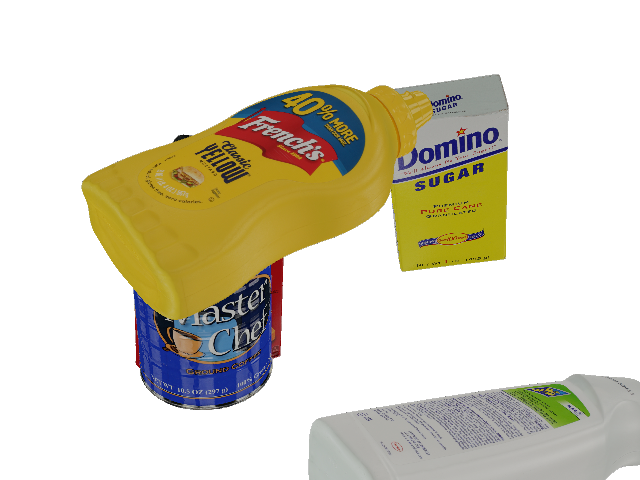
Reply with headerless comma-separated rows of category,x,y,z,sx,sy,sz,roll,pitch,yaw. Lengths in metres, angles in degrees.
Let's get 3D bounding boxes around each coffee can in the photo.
coffee can,-0.086,0.038,0.782,0.103,0.140,0.103,1,34,-1

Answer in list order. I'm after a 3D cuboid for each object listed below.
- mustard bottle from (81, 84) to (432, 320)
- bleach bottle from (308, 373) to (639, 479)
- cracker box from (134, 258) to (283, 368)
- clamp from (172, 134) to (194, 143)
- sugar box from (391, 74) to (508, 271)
mustard bottle,-0.020,-0.035,0.561,0.191,0.058,0.096,-27,46,-23
bleach bottle,0.124,0.129,0.654,0.250,0.068,0.103,-7,22,-22
cracker box,-0.125,0.043,1.209,0.163,0.214,0.072,-9,23,-28
clamp,-0.062,-0.084,1.062,0.120,0.039,0.172,-25,36,-33
sugar box,0.101,-0.048,0.852,0.093,0.048,0.176,-8,-38,3
